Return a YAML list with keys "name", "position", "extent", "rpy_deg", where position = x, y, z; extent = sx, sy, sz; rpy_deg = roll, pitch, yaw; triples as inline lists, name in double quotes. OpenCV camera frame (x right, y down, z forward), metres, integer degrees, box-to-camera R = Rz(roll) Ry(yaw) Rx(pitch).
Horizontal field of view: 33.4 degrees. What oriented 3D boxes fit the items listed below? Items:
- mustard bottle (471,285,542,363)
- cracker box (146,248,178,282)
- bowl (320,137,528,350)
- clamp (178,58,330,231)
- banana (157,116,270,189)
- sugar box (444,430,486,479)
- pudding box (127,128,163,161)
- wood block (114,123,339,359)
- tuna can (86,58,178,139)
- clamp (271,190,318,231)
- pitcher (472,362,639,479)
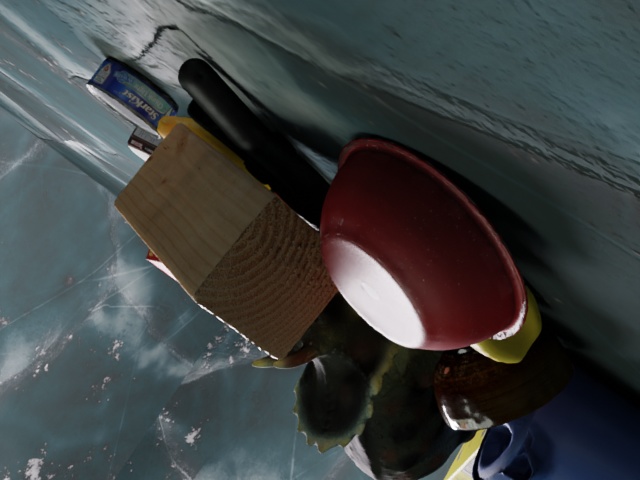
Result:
- name: "mustard bottle"
  position: [0.074, 0.026, 0.817]
  extent: [0.192, 0.058, 0.096]
  rpy_deg: [27, 170, 46]
- name: "cracker box"
  position: [-0.077, 0.035, 1.288]
  extent: [0.214, 0.072, 0.164]
  rpy_deg: [12, 165, 17]
- name: "bowl"
  position: [0.051, 0.016, 0.671]
  extent: [0.162, 0.055, 0.162]
  rpy_deg: [42, 158, 20]
- name: "clamp"
  position: [-0.042, -0.067, 0.788]
  extent: [0.171, 0.039, 0.120]
  rpy_deg: [40, 179, 10]
- name: "banana"
  position: [-0.066, -0.051, 0.951]
  extent: [0.197, 0.070, 0.037]
  rpy_deg: [52, -156, -46]
- name: "sugar box"
  position: [0.187, 0.206, 1.113]
  extent: [0.048, 0.093, 0.176]
  rpy_deg: [30, 147, 9]
- name: "pudding box"
  position: [-0.154, -0.085, 1.212]
  extent: [0.090, 0.039, 0.113]
  rpy_deg: [25, 171, 32]
- name: "wood block"
  position: [-0.072, -0.005, 0.809]
  extent: [0.090, 0.090, 0.206]
  rpy_deg: [40, 179, -33]
- name: "tuna can"
  position: [-0.177, -0.134, 1.011]
  extent: [0.086, 0.033, 0.086]
  rpy_deg: [34, 173, 4]
- name: "clamp"
  position: [0.001, 0.010, 0.966]
  extent: [0.210, 0.164, 0.036]
  rpy_deg: [80, 180, -58]
- name: "pitcher"
  position: [0.265, 0.203, 0.916]
  extent: [0.243, 0.149, 0.145]
  rpy_deg: [31, 158, 1]
